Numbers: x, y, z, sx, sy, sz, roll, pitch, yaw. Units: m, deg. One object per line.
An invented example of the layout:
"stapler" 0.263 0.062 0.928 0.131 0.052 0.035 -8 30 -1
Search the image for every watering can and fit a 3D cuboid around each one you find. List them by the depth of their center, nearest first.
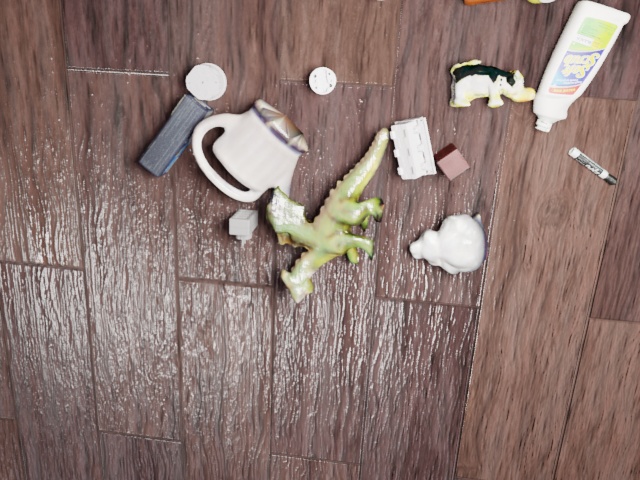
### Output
"watering can" -0.116 -0.162 1.150 0.222 0.106 0.344 -42 112 16

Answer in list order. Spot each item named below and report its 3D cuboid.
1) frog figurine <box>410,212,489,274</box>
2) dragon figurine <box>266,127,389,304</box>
"frog figurine" 0.282 0.010 1.138 0.159 0.125 0.134 -6 126 -3
"dragon figurine" 0.003 -0.057 1.127 0.243 0.123 0.406 7 101 -8
